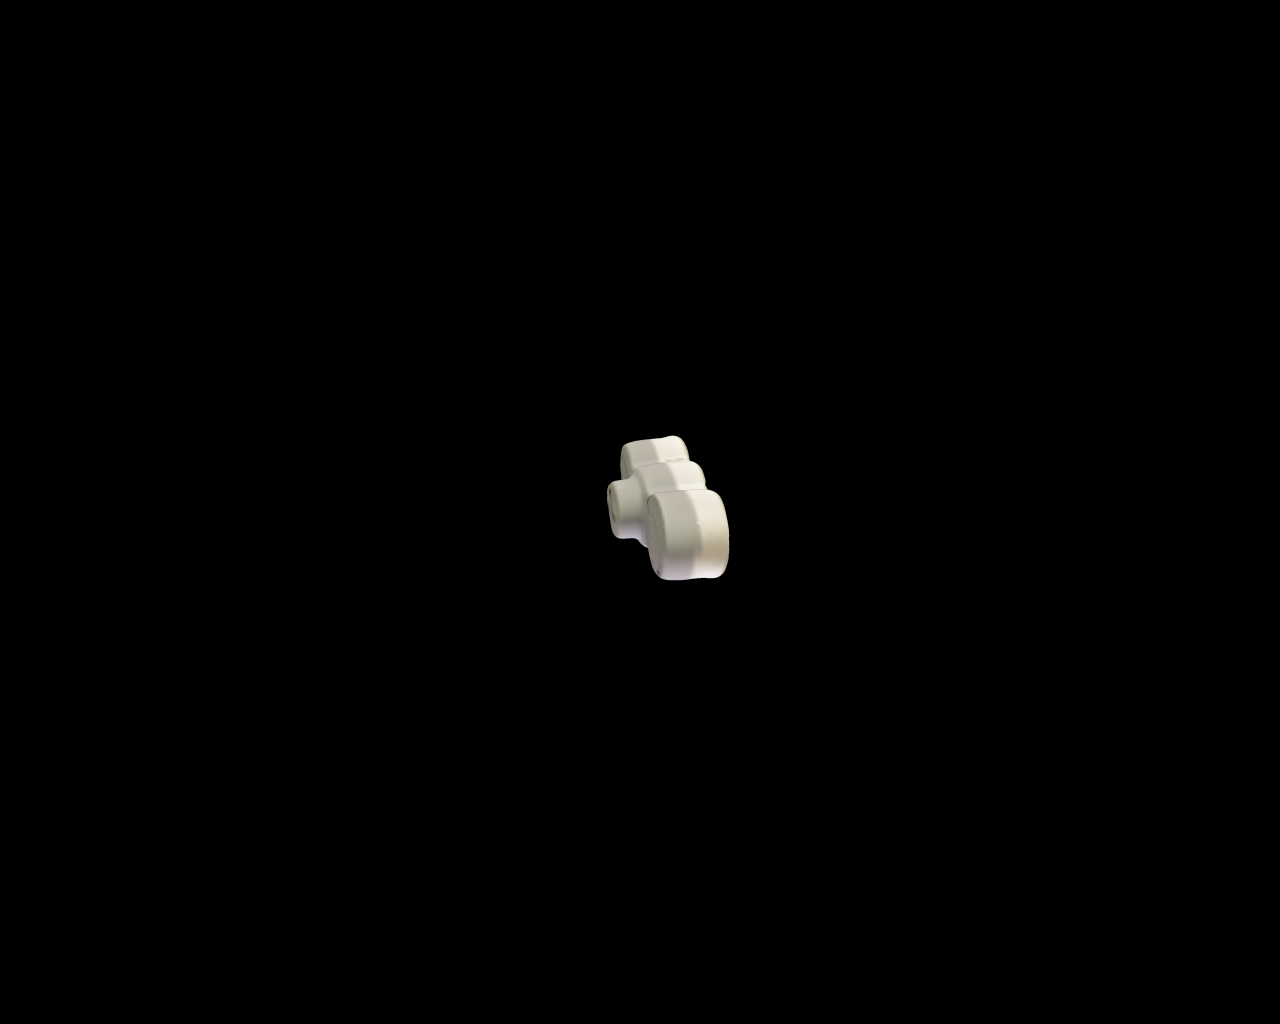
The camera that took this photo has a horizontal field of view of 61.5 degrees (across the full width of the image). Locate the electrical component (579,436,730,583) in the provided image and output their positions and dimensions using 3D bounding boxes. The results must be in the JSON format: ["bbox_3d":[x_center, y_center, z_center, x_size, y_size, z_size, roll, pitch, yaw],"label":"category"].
[{"bbox_3d":[0.001,-0.003,0.650,0.074,0.052,0.138,-5,25,-10],"label":"electrical component"}]
